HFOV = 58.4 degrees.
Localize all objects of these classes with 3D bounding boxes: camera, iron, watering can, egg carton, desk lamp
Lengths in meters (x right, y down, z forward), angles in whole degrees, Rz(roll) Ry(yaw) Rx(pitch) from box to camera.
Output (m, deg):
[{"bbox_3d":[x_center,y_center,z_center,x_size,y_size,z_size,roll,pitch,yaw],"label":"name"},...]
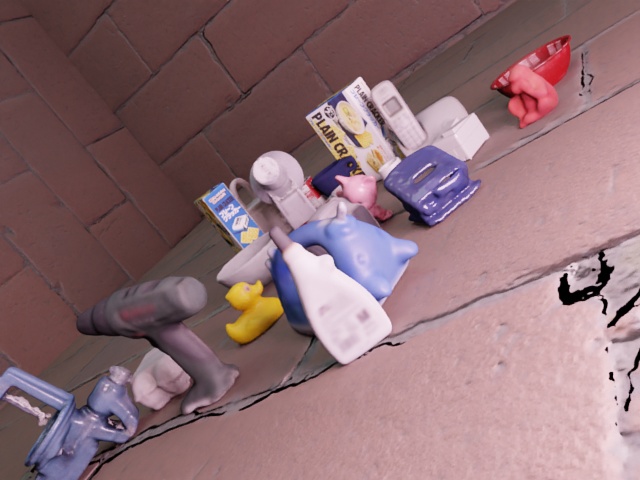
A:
[{"bbox_3d":[0.009,0.003,0.948,0.137,0.101,0.142,-47,16,-33],"label":"camera"},{"bbox_3d":[-0.004,0.041,0.761,0.257,0.141,0.119,-24,19,47],"label":"iron"},{"bbox_3d":[-0.173,-0.072,1.488,0.173,0.194,0.101,-36,13,9],"label":"watering can"},{"bbox_3d":[-0.264,0.223,0.996,0.107,0.069,0.150,-36,13,8],"label":"egg carton"},{"bbox_3d":[-0.066,-0.092,1.225,0.118,0.214,0.203,-37,13,3],"label":"desk lamp"}]

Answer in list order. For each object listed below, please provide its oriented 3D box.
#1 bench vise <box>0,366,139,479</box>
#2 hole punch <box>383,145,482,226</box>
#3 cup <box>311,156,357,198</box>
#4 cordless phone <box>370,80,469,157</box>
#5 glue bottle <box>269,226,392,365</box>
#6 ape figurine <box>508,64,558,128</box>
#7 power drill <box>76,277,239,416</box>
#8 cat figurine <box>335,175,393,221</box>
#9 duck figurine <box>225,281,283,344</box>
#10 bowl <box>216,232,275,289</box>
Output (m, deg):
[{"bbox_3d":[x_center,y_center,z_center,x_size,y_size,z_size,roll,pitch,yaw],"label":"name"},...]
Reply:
[{"bbox_3d":[-0.416,0.265,0.925,0.208,0.220,0.121,-46,15,-29],"label":"bench vise"},{"bbox_3d":[0.165,-0.086,0.855,0.109,0.091,0.101,-39,13,-6],"label":"hole punch"},{"bbox_3d":[0.052,-0.131,1.307,0.117,0.095,0.092,-31,15,28],"label":"cup"},{"bbox_3d":[0.197,-0.254,1.135,0.147,0.185,0.094,-36,13,11],"label":"cordless phone"},{"bbox_3d":[0.002,0.053,0.632,0.078,0.173,0.037,-37,13,5],"label":"glue bottle"},{"bbox_3d":[0.335,-0.240,0.923,0.076,0.092,0.077,-39,13,-4],"label":"ape figurine"},{"bbox_3d":[-0.227,0.151,0.835,0.229,0.208,0.076,-31,15,29],"label":"power drill"},{"bbox_3d":[0.067,-0.072,1.014,0.067,0.118,0.127,-42,14,-15],"label":"cat figurine"},{"bbox_3d":[-0.122,0.114,0.953,0.105,0.086,0.077,-41,13,-12],"label":"duck figurine"},{"bbox_3d":[-0.131,0.056,1.203,0.167,0.075,0.167,-36,13,10],"label":"bowl"}]
